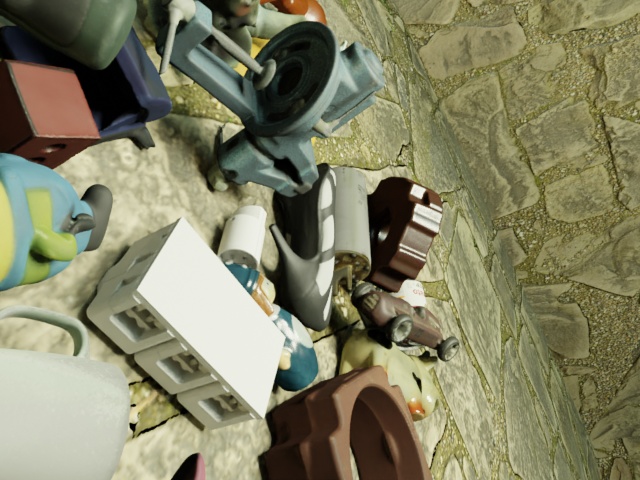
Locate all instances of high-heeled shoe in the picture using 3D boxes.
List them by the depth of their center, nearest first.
[{"bbox_3d":[-0.001,-0.002,0.692,0.145,0.086,0.249,63,28,-20],"label":"high-heeled shoe"}]

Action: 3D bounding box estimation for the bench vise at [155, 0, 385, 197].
[{"bbox_3d":[-0.066,-0.139,0.513,0.240,0.224,0.129,29,48,-48],"label":"bench vise"}]

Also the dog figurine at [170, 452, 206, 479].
[{"bbox_3d":[-0.072,0.242,0.297,0.191,0.108,0.219,25,43,-37],"label":"dog figurine"}]

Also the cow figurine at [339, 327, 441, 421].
[{"bbox_3d":[0.101,0.186,0.737,0.194,0.085,0.127,44,34,-33],"label":"cow figurine"}]

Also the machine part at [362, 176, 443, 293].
[{"bbox_3d":[0.100,-0.011,0.786,0.056,0.179,0.179,24,44,-24],"label":"machine part"}]

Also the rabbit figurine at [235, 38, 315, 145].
[{"bbox_3d":[-0.064,-0.217,0.706,0.173,0.122,0.162,7,59,-41],"label":"rabbit figurine"}]

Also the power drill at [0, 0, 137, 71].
[{"bbox_3d":[-0.222,-0.160,0.281,0.232,0.086,0.207,29,16,-22],"label":"power drill"}]

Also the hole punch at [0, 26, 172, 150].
[{"bbox_3d":[-0.176,-0.147,0.448,0.142,0.092,0.116,59,22,-11],"label":"hole punch"}]

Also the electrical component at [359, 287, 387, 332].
[{"bbox_3d":[0.096,0.115,0.824,0.102,0.045,0.078,-20,89,-65],"label":"electrical component"}]

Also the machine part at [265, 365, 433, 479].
[{"bbox_3d":[0.038,0.243,0.553,0.201,0.087,0.201,-1,69,-64],"label":"machine part"}]

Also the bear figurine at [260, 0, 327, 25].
[{"bbox_3d":[-0.065,-0.377,0.863,0.195,0.132,0.120,52,24,-71],"label":"bear figurine"}]

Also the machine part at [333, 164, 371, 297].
[{"bbox_3d":[0.033,-0.024,0.773,0.079,0.079,0.243,47,33,-38],"label":"machine part"}]

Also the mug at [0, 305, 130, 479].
[{"bbox_3d":[-0.166,0.084,0.282,0.107,0.081,0.109,27,51,-43],"label":"mug"}]

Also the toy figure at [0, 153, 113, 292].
[{"bbox_3d":[-0.196,-0.003,0.293,0.180,0.082,0.089,-5,72,-67],"label":"toy figure"}]

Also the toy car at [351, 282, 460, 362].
[{"bbox_3d":[0.123,0.110,0.732,0.202,0.053,0.089,27,6,-44],"label":"toy car"}]

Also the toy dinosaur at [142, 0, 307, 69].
[{"bbox_3d":[-0.127,-0.331,0.652,0.131,0.192,0.405,101,-26,-45],"label":"toy dinosaur"}]

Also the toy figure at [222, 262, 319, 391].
[{"bbox_3d":[-0.055,0.081,0.537,0.058,0.064,0.154,-39,111,-26],"label":"toy figure"}]
